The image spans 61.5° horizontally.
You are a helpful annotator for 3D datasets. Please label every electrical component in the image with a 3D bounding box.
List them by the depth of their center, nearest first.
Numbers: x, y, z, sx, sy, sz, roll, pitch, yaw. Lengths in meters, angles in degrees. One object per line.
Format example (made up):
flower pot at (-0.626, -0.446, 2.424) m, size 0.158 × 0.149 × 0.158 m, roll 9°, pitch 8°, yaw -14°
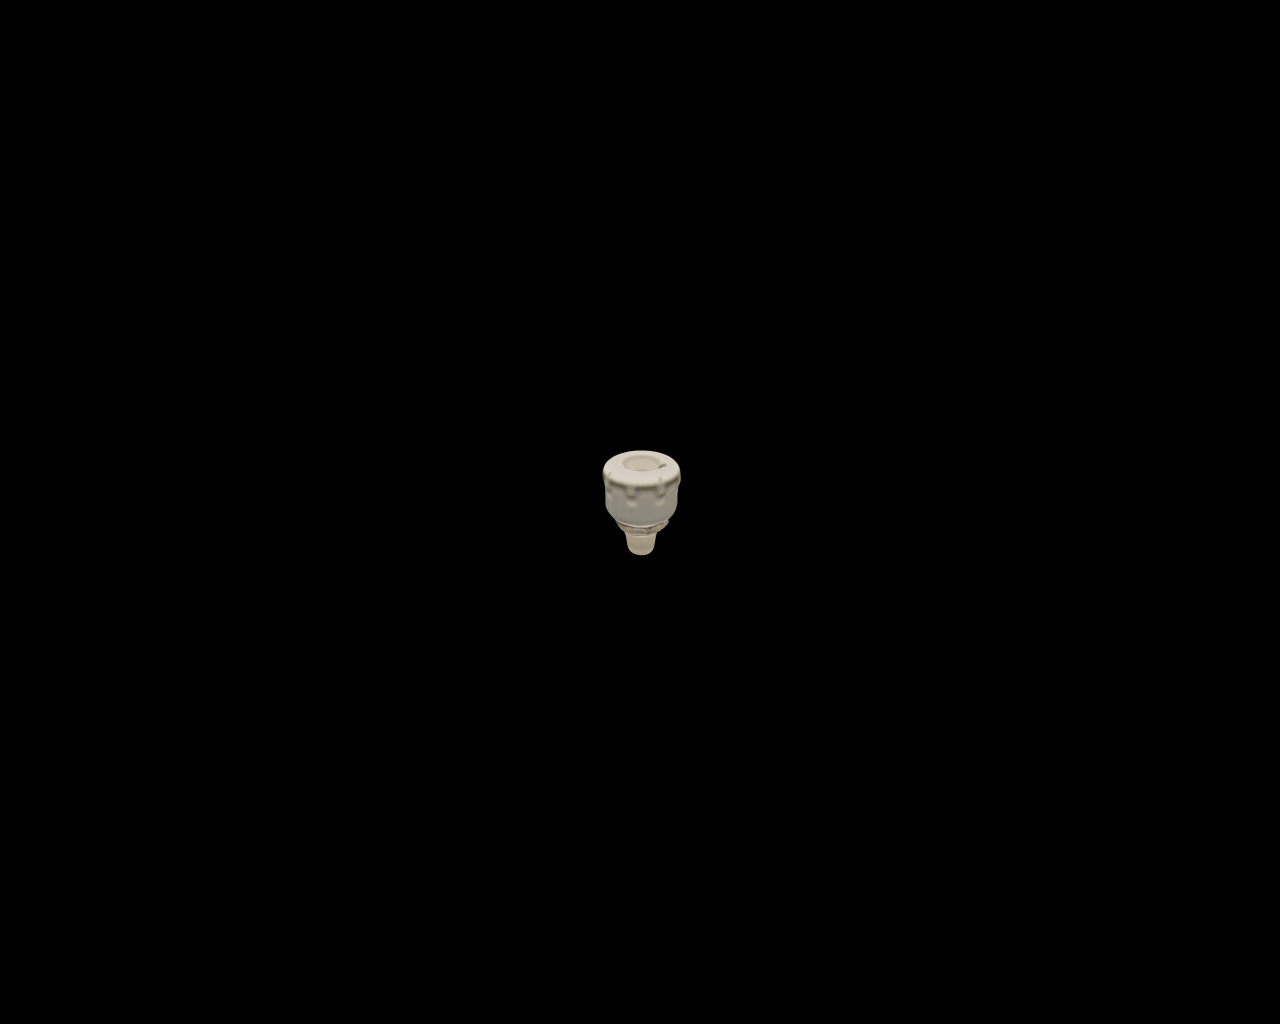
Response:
electrical component at (0.001, -0.003, 0.650) m, size 0.048 × 0.062 × 0.048 m, roll 0°, pitch 27°, yaw 0°
